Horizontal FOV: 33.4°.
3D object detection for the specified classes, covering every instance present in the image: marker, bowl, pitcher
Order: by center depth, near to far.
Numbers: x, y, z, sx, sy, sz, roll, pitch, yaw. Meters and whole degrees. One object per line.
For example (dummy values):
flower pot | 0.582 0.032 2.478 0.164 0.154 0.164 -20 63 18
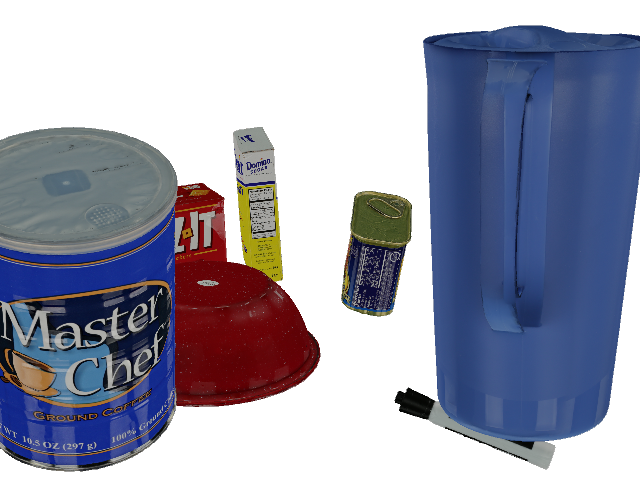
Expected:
pitcher | 0.123 -0.004 0.641 0.149 0.243 0.145 -8 17 -25
bowl | -0.079 0.055 0.742 0.162 0.055 0.162 1 19 -1
marker | 0.112 0.138 0.788 0.121 0.020 0.020 21 4 11

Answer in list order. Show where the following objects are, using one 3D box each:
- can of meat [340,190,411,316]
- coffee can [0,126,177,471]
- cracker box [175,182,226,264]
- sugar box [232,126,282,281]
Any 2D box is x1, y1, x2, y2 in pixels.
can of meat | 0.052 0.012 1.033 0.057 0.084 0.102 9 28 0
coffee can | -0.123 0.029 0.533 0.103 0.140 0.103 3 34 -3
cracker box | -0.186 0.057 1.180 0.163 0.214 0.072 -12 23 -29
sugar box | -0.079 -0.043 1.326 0.048 0.176 0.093 -10 24 -9
